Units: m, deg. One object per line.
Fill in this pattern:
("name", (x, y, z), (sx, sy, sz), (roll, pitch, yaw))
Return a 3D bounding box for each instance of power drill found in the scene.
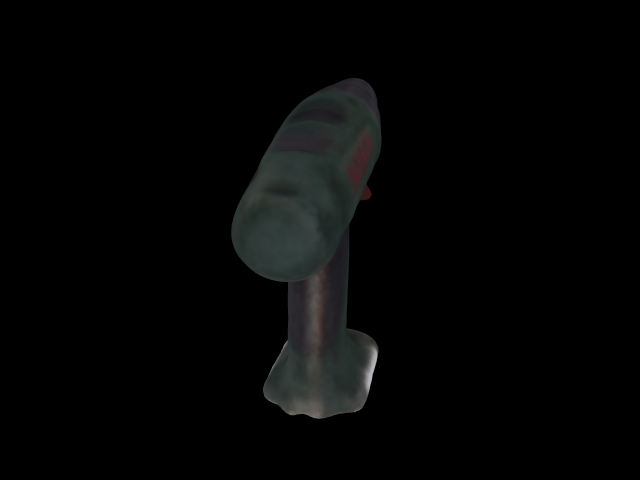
("power drill", (0.004, 0.001, 0.400), (0.075, 0.208, 0.230), (4, 20, 11))
